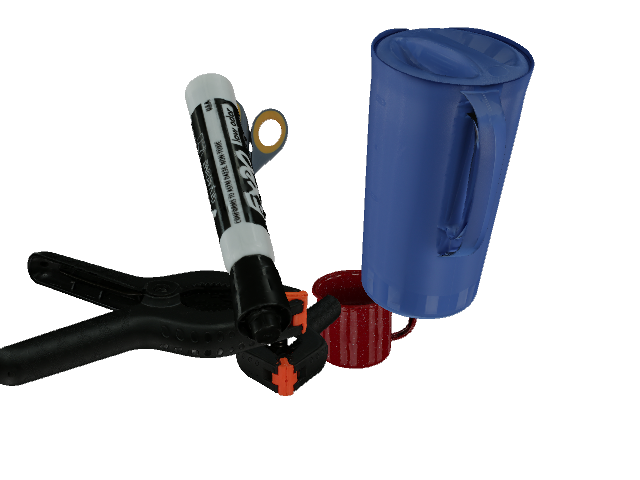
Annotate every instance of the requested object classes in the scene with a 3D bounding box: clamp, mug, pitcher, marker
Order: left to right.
[{"bbox_3d":[-0.116,0.045,0.740,0.209,0.036,0.164,-3,25,-12],"label":"clamp"},{"bbox_3d":[-0.030,-0.014,0.374,0.020,0.121,0.020,-10,-41,-9],"label":"marker"},{"bbox_3d":[-0.045,0.087,0.945,0.120,0.039,0.171,-6,16,6],"label":"clamp"},{"bbox_3d":[0.050,0.087,1.182,0.117,0.081,0.093,-5,24,-9],"label":"mug"},{"bbox_3d":[0.101,-0.050,0.917,0.145,0.243,0.149,20,34,23],"label":"pitcher"}]

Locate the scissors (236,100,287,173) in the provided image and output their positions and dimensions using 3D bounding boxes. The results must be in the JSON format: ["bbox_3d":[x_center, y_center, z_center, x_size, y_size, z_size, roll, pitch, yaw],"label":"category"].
[{"bbox_3d":[-0.072,-0.068,1.220,0.096,0.202,0.016,-11,-7,-13],"label":"scissors"}]
